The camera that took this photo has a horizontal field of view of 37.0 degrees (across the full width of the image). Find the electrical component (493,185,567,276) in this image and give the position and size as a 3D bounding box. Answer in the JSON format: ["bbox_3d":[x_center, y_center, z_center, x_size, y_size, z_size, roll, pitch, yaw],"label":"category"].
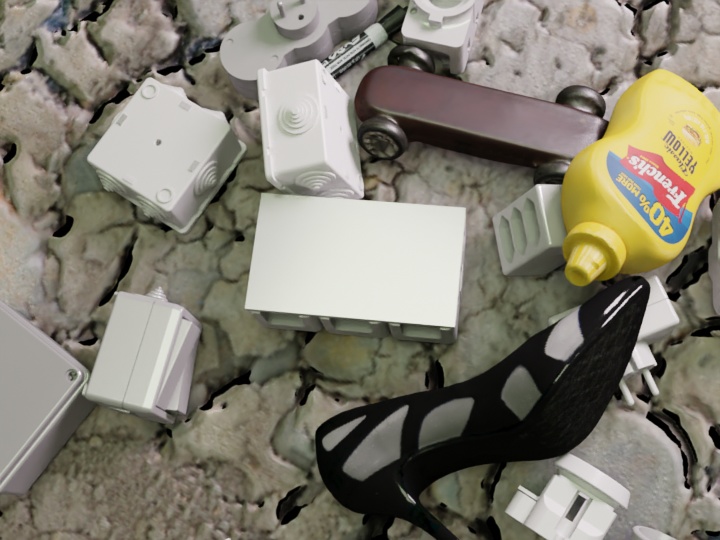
[{"bbox_3d":[0.149,-0.029,0.787,0.077,0.066,0.047,-1,72,-24],"label":"electrical component"}]

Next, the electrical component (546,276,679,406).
[{"bbox_3d":[0.185,0.058,0.763,0.083,0.047,0.075,-22,73,0],"label":"electrical component"}]

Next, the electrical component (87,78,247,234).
[{"bbox_3d":[-0.152,-0.091,0.842,0.100,0.048,0.099,32,80,14],"label":"electrical component"}]

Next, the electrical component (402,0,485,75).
[{"bbox_3d":[0.068,-0.210,0.848,0.050,0.055,0.089,14,76,10],"label":"electrical component"}]

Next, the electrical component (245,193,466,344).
[{"bbox_3d":[0.000,0.000,0.792,0.150,0.061,0.089,5,75,8],"label":"electrical component"}]

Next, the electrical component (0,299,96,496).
[{"bbox_3d":[-0.265,0.093,0.797,0.109,0.056,0.108,35,81,14],"label":"electrical component"}]

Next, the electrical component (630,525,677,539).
[{"bbox_3d":[0.192,0.205,0.715,0.045,0.045,0.055,23,95,12],"label":"electrical component"}]

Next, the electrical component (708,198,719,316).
[{"bbox_3d":[0.282,-0.012,0.766,0.054,0.059,0.095,3,75,7],"label":"electrical component"}]

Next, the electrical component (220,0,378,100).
[{"bbox_3d":[-0.050,-0.197,0.848,0.138,0.073,0.052,-36,74,-5],"label":"electrical component"}]

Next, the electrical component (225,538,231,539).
[{"bbox_3d":[-0.089,0.270,0.724,0.089,0.061,0.150,-28,73,-2],"label":"electrical component"}]

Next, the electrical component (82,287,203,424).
[{"bbox_3d":[-0.153,0.060,0.791,0.061,0.061,0.096,12,76,10],"label":"electrical component"}]

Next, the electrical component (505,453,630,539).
[{"bbox_3d":[0.147,0.162,0.732,0.078,0.058,0.057,32,83,14],"label":"electrical component"}]

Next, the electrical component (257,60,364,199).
[{"bbox_3d":[-0.035,-0.100,0.806,0.048,0.100,0.099,-11,73,16],"label":"electrical component"}]
